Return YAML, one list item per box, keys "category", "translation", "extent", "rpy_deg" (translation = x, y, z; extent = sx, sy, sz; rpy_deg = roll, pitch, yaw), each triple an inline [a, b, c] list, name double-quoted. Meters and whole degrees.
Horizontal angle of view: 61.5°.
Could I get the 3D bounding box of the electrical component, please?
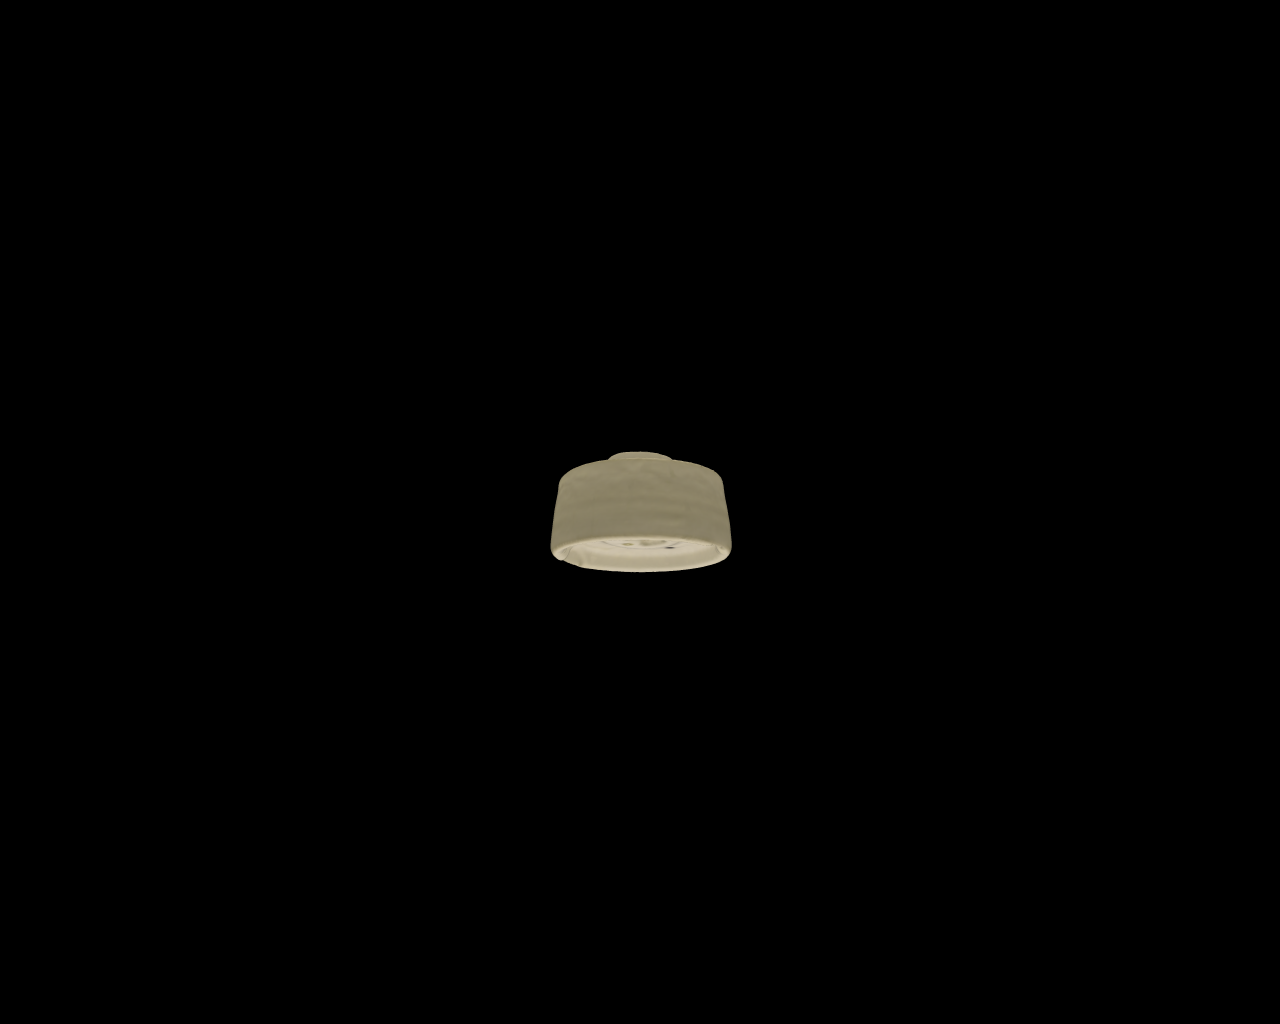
- category: "electrical component"
  translation: [0.001, -0.003, 0.650]
  extent: [0.108, 0.060, 0.108]
  rpy_deg: [0, -14, 0]
